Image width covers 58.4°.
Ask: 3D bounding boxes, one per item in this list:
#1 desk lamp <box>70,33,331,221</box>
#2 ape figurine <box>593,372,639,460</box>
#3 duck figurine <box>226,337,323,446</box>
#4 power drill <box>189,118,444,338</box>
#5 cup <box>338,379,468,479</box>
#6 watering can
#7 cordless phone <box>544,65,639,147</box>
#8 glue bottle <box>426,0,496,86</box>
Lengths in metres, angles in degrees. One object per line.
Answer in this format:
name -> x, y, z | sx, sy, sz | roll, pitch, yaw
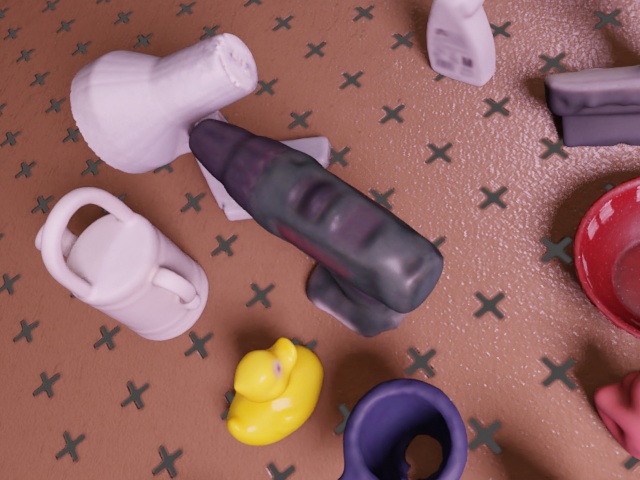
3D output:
desk lamp -> -0.115, -0.117, 0.600 | 0.202, 0.214, 0.118 | -6, 61, 16
ape figurine -> 0.244, 0.120, 0.420 | 0.077, 0.092, 0.076 | 8, 65, 23
duck figurine -> -0.050, 0.132, 0.517 | 0.077, 0.086, 0.105 | 36, 78, 31
power drill -> 0.005, 0.002, 0.497 | 0.228, 0.209, 0.076 | 30, 75, 30
cup -> 0.063, 0.174, 0.450 | 0.118, 0.095, 0.091 | -39, 57, -5
watering can -> -0.205, 0.022, 0.566 | 0.172, 0.194, 0.101 | -6, 61, 16
cordless phone -> 0.281, -0.171, 0.512 | 0.147, 0.185, 0.094 | -3, 62, 18
glue bottle -> 0.144, -0.240, 0.603 | 0.078, 0.173, 0.037 | 32, 76, 30
